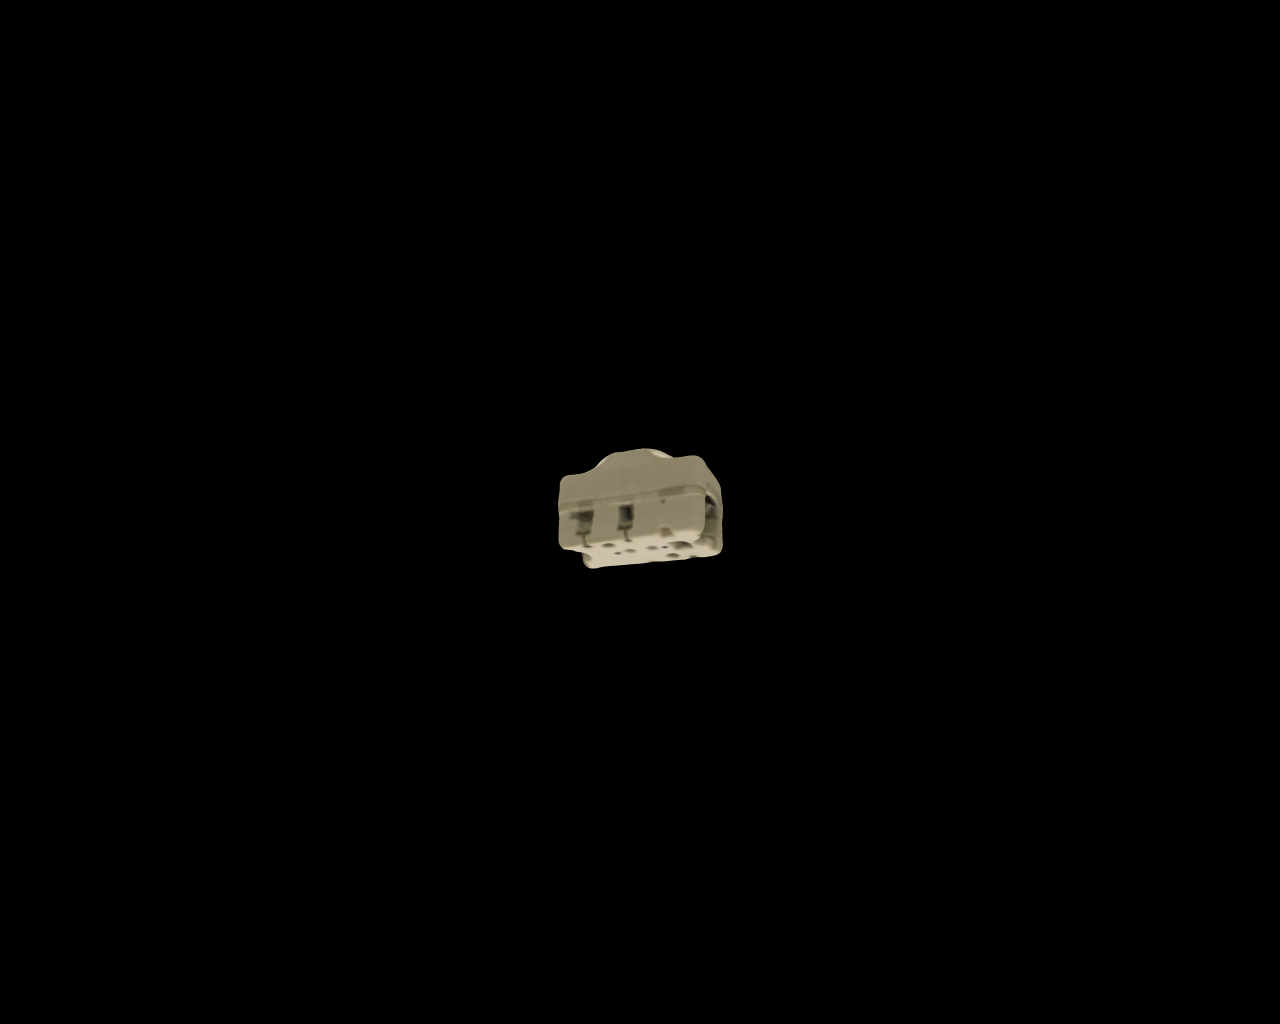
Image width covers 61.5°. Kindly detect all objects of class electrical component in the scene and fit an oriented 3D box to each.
[{"bbox_3d":[0.001,-0.003,0.650,0.089,0.056,0.050,-8,-24,18],"label":"electrical component"}]
